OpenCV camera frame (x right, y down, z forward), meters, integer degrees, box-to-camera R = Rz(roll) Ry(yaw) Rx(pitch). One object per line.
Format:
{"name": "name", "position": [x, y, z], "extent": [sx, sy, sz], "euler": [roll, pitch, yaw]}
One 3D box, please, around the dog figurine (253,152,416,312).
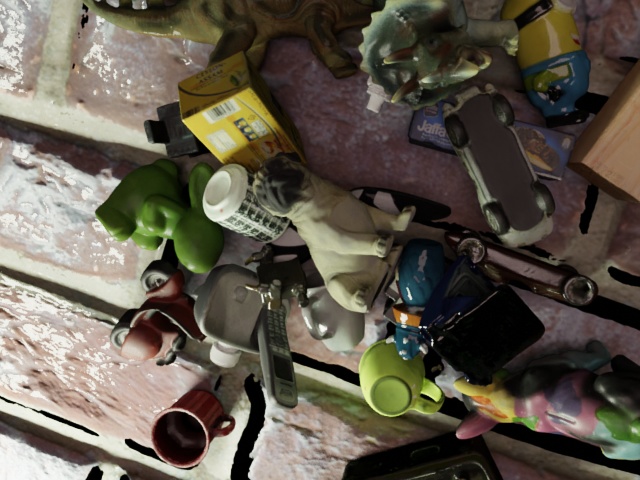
{"name": "dog figurine", "position": [0.001, -0.005, 0.671], "extent": [0.191, 0.121, 0.172], "euler": [25, 118, 16]}

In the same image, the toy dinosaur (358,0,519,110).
{"name": "toy dinosaur", "position": [0.120, -0.317, 0.637], "extent": [0.192, 0.131, 0.405], "euler": [-13, 67, 2]}

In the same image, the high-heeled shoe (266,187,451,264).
{"name": "high-heeled shoe", "position": [0.044, -0.003, 0.736], "extent": [0.249, 0.086, 0.145], "euler": [10, 98, 16]}

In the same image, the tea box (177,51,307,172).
{"name": "tea box", "position": [-0.096, -0.147, 0.696], "extent": [0.098, 0.169, 0.068], "euler": [-21, 60, 11]}

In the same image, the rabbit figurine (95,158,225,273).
{"name": "rabbit figurine", "position": [-0.194, -0.028, 0.760], "extent": [0.170, 0.121, 0.159], "euler": [36, 80, 19]}

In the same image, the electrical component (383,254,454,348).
{"name": "electrical component", "position": [0.151, 0.077, 0.740], "extent": [0.134, 0.058, 0.115], "euler": [37, 100, 4]}

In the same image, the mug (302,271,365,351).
{"name": "mug", "position": [0.019, 0.103, 0.744], "extent": [0.081, 0.109, 0.107], "euler": [-14, 104, 29]}

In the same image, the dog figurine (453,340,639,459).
{"name": "dog figurine", "position": [0.283, 0.208, 0.678], "extent": [0.219, 0.192, 0.108], "euler": [-8, 102, -4]}

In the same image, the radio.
{"name": "radio", "position": [0.147, 0.366, 0.768], "extent": [0.230, 0.073, 0.131], "euler": [-21, 93, 12]}

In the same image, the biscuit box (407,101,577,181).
{"name": "biscuit box", "position": [0.217, -0.131, 0.699], "extent": [0.203, 0.063, 0.059], "euler": [16, 99, 7]}

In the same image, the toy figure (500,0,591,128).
{"name": "toy figure", "position": [0.282, -0.228, 0.667], "extent": [0.089, 0.082, 0.180], "euler": [-12, 97, 10]}

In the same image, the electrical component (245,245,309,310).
{"name": "electrical component", "position": [-0.058, 0.050, 0.706], "extent": [0.078, 0.102, 0.045], "euler": [-9, 125, -1]}

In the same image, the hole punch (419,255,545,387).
{"name": "hole punch", "position": [0.183, 0.095, 0.647], "extent": [0.116, 0.092, 0.142], "euler": [-42, 124, 9]}

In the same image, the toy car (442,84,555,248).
{"name": "toy car", "position": [0.213, -0.089, 0.644], "extent": [0.073, 0.056, 0.201], "euler": [-25, 89, 7]}

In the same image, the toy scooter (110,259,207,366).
{"name": "toy scooter", "position": [-0.224, 0.126, 0.796], "extent": [0.135, 0.075, 0.183], "euler": [33, 116, -4]}

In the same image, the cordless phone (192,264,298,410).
{"name": "cordless phone", "position": [-0.095, 0.134, 0.715], "extent": [0.089, 0.146, 0.184], "euler": [-37, 47, 21]}

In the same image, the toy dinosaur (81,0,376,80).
{"name": "toy dinosaur", "position": [-0.102, -0.303, 0.717], "extent": [0.472, 0.105, 0.198], "euler": [-4, 89, 1]}

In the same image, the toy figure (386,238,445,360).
{"name": "toy figure", "position": [0.126, 0.077, 0.686], "extent": [0.058, 0.064, 0.154], "euler": [-2, 105, -30]}

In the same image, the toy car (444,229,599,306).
{"name": "toy car", "position": [0.256, 0.036, 0.699], "extent": [0.202, 0.089, 0.053], "euler": [20, 104, 7]}

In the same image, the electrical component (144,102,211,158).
{"name": "electrical component", "position": [-0.192, -0.153, 0.740], "extent": [0.048, 0.119, 0.074], "euler": [-12, 93, 12]}
